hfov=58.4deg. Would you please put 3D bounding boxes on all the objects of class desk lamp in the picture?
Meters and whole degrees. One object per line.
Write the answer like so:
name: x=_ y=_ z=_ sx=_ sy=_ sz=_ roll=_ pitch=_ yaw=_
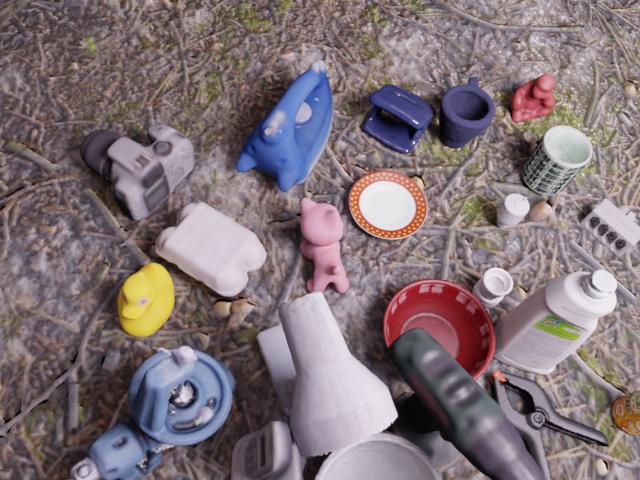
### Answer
desk lamp: x=-0.005 y=0.162 z=0.700 sx=0.118 sy=0.213 sz=0.203 roll=-19 pitch=66 yaw=-15

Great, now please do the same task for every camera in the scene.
camera: x=-0.287 y=-0.128 z=0.880 sx=0.136 sy=0.101 sz=0.143 roll=33 pitch=64 yaw=11

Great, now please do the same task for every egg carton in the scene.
egg carton: x=-0.158 y=0.013 z=0.840 sx=0.150 sy=0.069 sz=0.107 roll=30 pitch=63 yaw=9

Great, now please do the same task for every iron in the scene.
iron: x=-0.036 y=-0.212 z=0.929 sx=0.118 sy=0.141 sz=0.258 roll=24 pitch=63 yaw=6

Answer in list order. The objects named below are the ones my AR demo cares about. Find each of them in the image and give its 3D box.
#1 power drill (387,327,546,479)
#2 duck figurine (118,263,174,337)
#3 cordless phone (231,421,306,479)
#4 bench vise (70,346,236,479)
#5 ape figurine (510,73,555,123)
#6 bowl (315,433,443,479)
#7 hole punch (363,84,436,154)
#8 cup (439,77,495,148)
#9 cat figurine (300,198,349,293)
power drill: x=0.158 y=0.222 z=0.691 sx=0.076 sy=0.208 sz=0.229 roll=-29 pitch=70 yaw=-19
duck figurine: x=-0.244 y=0.073 z=0.789 sx=0.077 sy=0.086 sz=0.104 roll=13 pitch=62 yaw=0
cordless phone: x=-0.057 y=0.283 z=0.647 sx=0.094 sy=0.185 sz=0.147 roll=-4 pitch=63 yaw=-8
bench vise: x=-0.182 y=0.204 z=0.653 sx=0.121 sy=0.220 sz=0.208 roll=29 pitch=63 yaw=9
ape figurine: x=0.391 y=-0.263 z=1.034 sx=0.077 sy=0.092 sz=0.076 roll=23 pitch=63 yaw=6
bowl: x=0.069 y=0.327 z=0.702 sx=0.167 sy=0.075 sz=0.167 roll=3 pitch=63 yaw=-5
hole punch: x=0.138 y=-0.224 z=0.985 sx=0.108 sy=0.091 sz=0.101 roll=32 pitch=64 yaw=10
cup: x=0.245 y=-0.215 z=0.991 sx=0.091 sy=0.095 sz=0.118 roll=16 pitch=62 yaw=2
cat figurine: x=0.008 y=0.003 z=0.837 sx=0.067 sy=0.118 sz=0.127 roll=-10 pitch=64 yaw=-11
